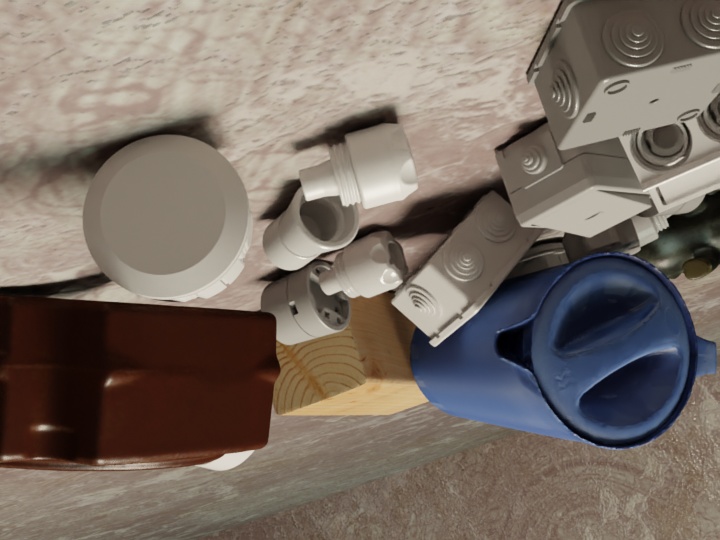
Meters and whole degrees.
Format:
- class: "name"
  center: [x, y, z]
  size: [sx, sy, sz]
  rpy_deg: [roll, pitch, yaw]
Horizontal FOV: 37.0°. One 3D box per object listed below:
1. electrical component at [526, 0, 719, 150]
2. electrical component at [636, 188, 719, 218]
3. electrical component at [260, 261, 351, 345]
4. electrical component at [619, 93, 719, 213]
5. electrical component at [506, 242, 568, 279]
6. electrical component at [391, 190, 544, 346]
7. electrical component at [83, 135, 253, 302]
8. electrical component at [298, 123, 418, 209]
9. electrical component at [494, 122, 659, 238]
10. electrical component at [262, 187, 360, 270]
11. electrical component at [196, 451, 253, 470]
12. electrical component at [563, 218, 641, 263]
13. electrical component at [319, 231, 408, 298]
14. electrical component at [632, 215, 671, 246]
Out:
- class: "electrical component"
  center: [0.142, -0.105, 0.546]
  size: [0.100, 0.048, 0.099]
  rpy_deg: [-14, 165, -9]
- class: "electrical component"
  center: [0.220, -0.078, 0.717]
  size: [0.074, 0.052, 0.138]
  rpy_deg: [-7, 162, -32]
- class: "electrical component"
  center: [-0.042, 0.026, 0.810]
  size: [0.047, 0.055, 0.055]
  rpy_deg: [-21, 164, 30]
- class: "electrical component"
  center: [0.217, -0.095, 0.629]
  size: [0.121, 0.078, 0.063]
  rpy_deg: [-24, -175, 26]
- class: "electrical component"
  center: [0.160, 0.010, 0.968]
  size: [0.080, 0.051, 0.080]
  rpy_deg: [-16, 165, -4]
- class: "electrical component"
  center: [0.075, -0.002, 0.776]
  size: [0.099, 0.048, 0.099]
  rpy_deg: [-48, 178, -26]
- class: "electrical component"
  center: [-0.093, -0.023, 0.536]
  size: [0.080, 0.080, 0.051]
  rpy_deg: [-16, 170, -1]
- class: "electrical component"
  center: [-0.002, -0.054, 0.588]
  size: [0.062, 0.043, 0.043]
  rpy_deg: [-15, 165, 0]
- class: "electrical component"
  center: [0.135, -0.059, 0.681]
  size: [0.096, 0.061, 0.062]
  rpy_deg: [0, 158, -46]
- class: "electrical component"
  center: [-0.034, -0.024, 0.665]
  size: [0.044, 0.044, 0.065]
  rpy_deg: [-8, 167, -30]
- class: "electrical component"
  center: [-0.140, 0.146, 1.054]
  size: [0.099, 0.099, 0.064]
  rpy_deg: [-24, 157, 26]
- class: "electrical component"
  center: [0.176, -0.036, 0.813]
  size: [0.058, 0.057, 0.078]
  rpy_deg: [-20, 164, 11]
- class: "electrical component"
  center: [0.000, 0.000, 0.780]
  size: [0.062, 0.043, 0.043]
  rpy_deg: [-22, 164, 25]
- class: "electrical component"
  center: [0.230, -0.044, 0.868]
  size: [0.062, 0.048, 0.048]
  rpy_deg: [-27, 163, 11]
